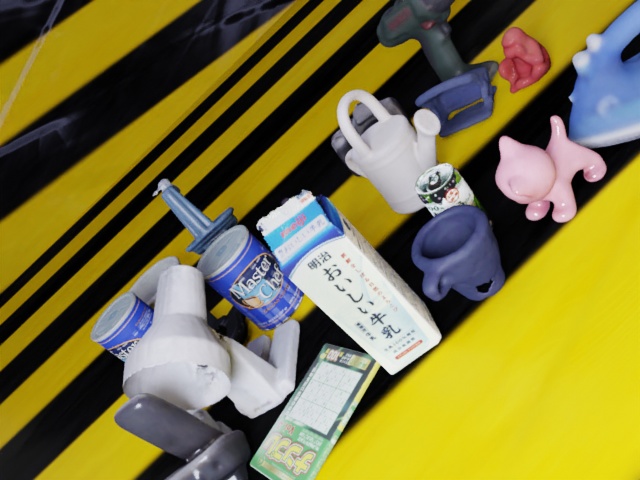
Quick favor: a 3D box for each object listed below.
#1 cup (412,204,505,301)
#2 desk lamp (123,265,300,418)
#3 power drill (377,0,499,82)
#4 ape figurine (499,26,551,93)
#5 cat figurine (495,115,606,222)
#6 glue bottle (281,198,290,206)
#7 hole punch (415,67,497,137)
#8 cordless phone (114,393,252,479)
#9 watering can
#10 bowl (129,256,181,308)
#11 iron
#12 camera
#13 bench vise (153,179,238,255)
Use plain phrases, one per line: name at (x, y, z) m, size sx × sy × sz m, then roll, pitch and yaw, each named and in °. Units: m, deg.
cup at (0.157, 0.033, 0.626) m, size 0.091 × 0.095 × 0.118 m, roll -10°, pitch 42°, yaw 47°
desk lamp at (-0.136, 0.142, 0.735) m, size 0.117 × 0.214 × 0.203 m, roll -31°, pitch 30°, yaw 23°
power drill at (0.210, -0.348, 0.971) m, size 0.228 × 0.209 × 0.076 m, roll 0°, pitch 50°, yaw 53°
ape figurine at (0.307, -0.283, 0.875) m, size 0.076 × 0.092 × 0.077 m, roll -45°, pitch 27°, yaw -2°
cat figurine at (0.246, -0.082, 0.641) m, size 0.128 × 0.118 × 0.067 m, roll -52°, pitch 28°, yaw -15°
glue bottle at (0.007, 0.003, 0.784) m, size 0.078 × 0.173 × 0.037 m, roll -28°, pitch 31°, yaw 28°
hole punch at (0.219, -0.237, 0.930) m, size 0.108 × 0.091 × 0.101 m, roll -20°, pitch 35°, yaw 38°
cordless phone at (-0.183, 0.256, 0.668) m, size 0.147 × 0.185 × 0.094 m, roll -41°, pitch 27°, yaw 4°
watering can at (0.101, -0.141, 0.839) m, size 0.172 × 0.194 × 0.101 m, roll -27°, pitch 31°, yaw 29°
bowl at (-0.333, 0.119, 1.189) m, size 0.167 × 0.075 × 0.167 m, roll -32°, pitch 29°, yaw 21°
iron at (0.372, -0.210, 0.627) m, size 0.257 × 0.142 × 0.118 m, roll -28°, pitch 31°, yaw 28°
camera at (0.089, -0.180, 1.013) m, size 0.143 × 0.101 × 0.136 m, roll -34°, pitch 29°, yaw 19°
bench vise at (-0.204, -0.027, 1.062) m, size 0.121 × 0.220 × 0.206 m, roll -51°, pitch 28°, yaw -13°
